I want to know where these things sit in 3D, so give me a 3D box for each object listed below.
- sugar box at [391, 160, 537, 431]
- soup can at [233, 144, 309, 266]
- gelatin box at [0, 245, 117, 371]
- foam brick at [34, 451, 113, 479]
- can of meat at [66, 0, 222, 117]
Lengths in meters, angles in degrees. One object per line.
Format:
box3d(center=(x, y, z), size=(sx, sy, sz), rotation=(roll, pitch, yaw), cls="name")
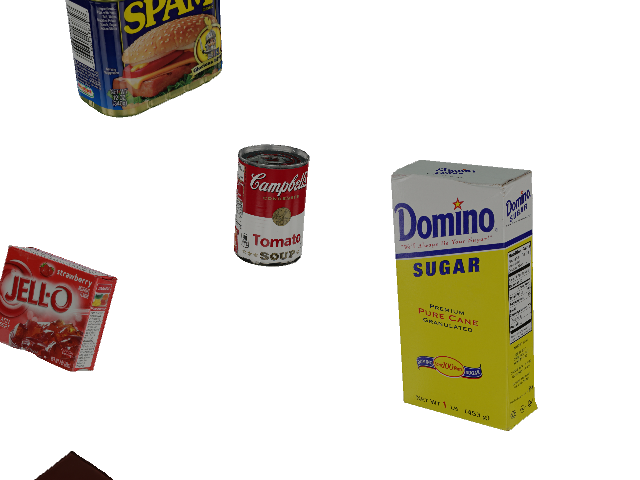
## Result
box3d(center=(0.100, 0.036, 0.743), size=(0.094, 0.176, 0.048), rotation=(9, 23, 40), cls="sugar box")
box3d(center=(-0.048, -0.034, 1.025), size=(0.068, 0.102, 0.068), rotation=(4, 21, -2), cls="soup can")
box3d(center=(-0.202, 0.050, 0.797), size=(0.089, 0.073, 0.030), rotation=(17, 4, 25), cls="gelatin box")
box3d(center=(-0.095, 0.139, 0.452), size=(0.078, 0.051, 0.052), rotation=(25, 45, 32), cls="foam brick")
box3d(center=(-0.108, -0.135, 0.667), size=(0.058, 0.084, 0.101), rotation=(31, 46, 33), cls="can of meat")
